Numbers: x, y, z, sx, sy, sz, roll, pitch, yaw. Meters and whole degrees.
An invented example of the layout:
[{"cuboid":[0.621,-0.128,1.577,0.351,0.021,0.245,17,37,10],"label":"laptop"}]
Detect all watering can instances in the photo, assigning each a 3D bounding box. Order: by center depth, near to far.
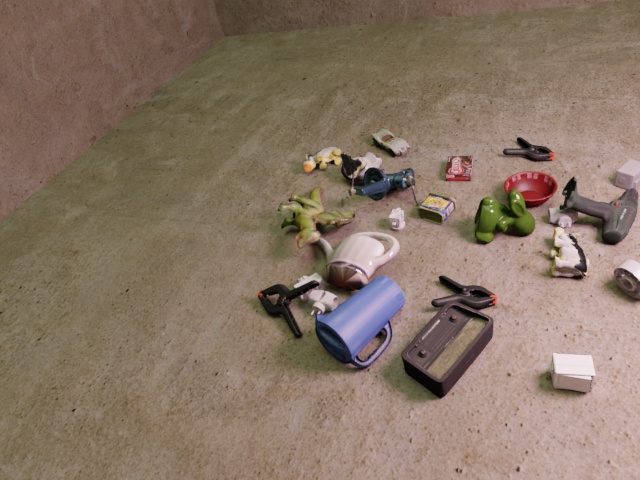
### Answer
[{"cuboid":[0.075,0.053,1.589,0.347,0.102,0.229,-1,37,36],"label":"watering can"}]

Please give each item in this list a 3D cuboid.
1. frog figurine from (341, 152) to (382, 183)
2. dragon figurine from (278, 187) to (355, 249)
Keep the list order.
[{"cuboid":[0.162,-0.278,1.979,0.137,0.122,0.160,5,6,36],"label":"frog figurine"},{"cuboid":[0.005,-0.089,1.778,0.244,0.119,0.418,16,34,22],"label":"dragon figurine"}]
